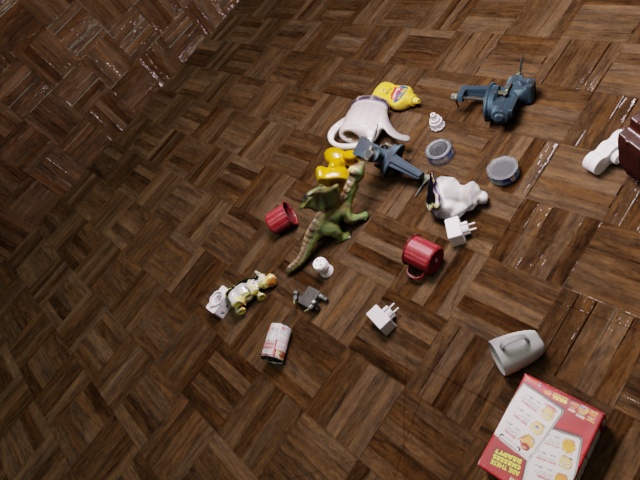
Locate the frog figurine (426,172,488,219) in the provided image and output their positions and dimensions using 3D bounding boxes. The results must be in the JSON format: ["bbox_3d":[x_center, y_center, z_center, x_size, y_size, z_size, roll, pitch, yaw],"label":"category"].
[{"bbox_3d":[0.389,-0.122,1.469,0.159,0.120,0.141,3,42,-8],"label":"frog figurine"}]

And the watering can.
[{"bbox_3d":[0.184,-0.402,1.789,0.348,0.102,0.228,4,59,37],"label":"watering can"}]

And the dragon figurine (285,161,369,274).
[{"bbox_3d":[0.005,-0.079,1.572,0.412,0.238,0.124,-44,50,-6],"label":"dragon figurine"}]
